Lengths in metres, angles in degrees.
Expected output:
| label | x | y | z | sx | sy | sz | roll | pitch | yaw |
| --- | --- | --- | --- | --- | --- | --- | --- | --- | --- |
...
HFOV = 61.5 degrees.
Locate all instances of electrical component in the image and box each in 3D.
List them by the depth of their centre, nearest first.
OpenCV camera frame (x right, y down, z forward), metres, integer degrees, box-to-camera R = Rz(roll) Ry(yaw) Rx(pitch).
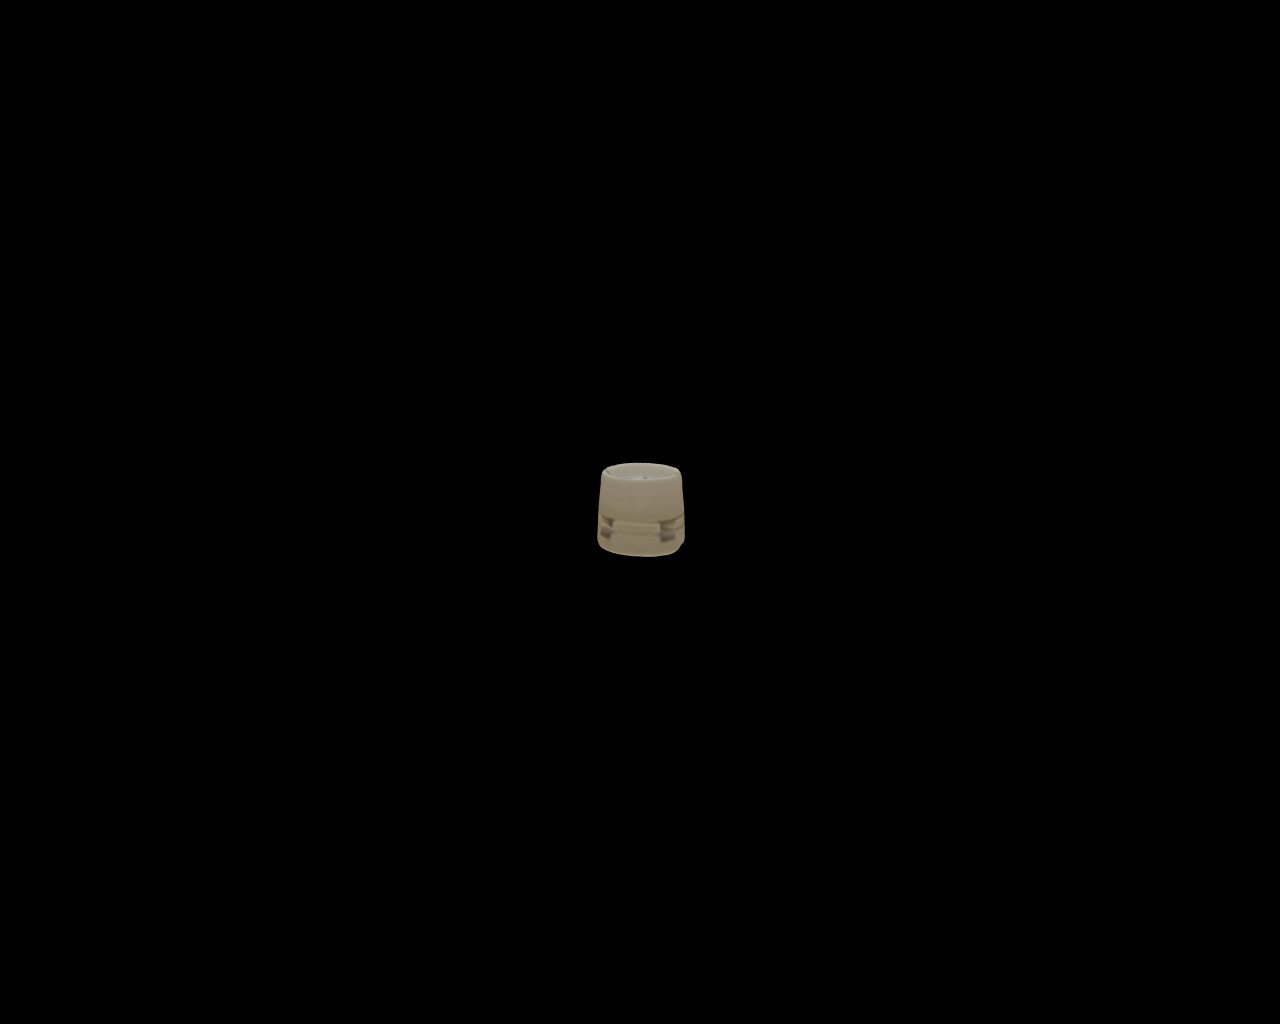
| label | x | y | z | sx | sy | sz | roll | pitch | yaw |
| --- | --- | --- | --- | --- | --- | --- | --- | --- | --- |
| electrical component | 0.001 | -0.003 | 0.650 | 0.055 | 0.047 | 0.055 | 0 | 14 | 0 |
